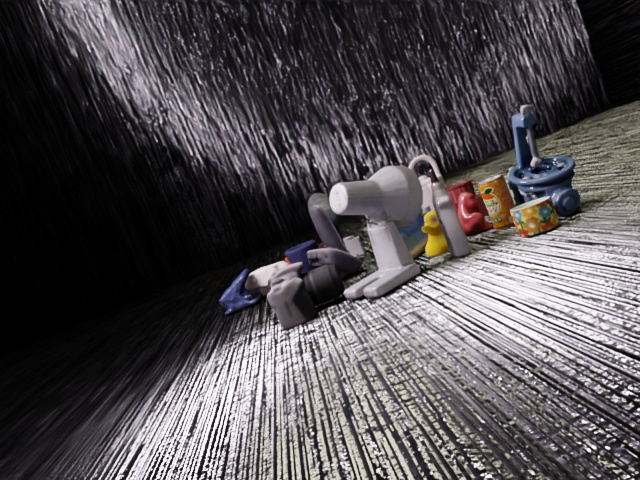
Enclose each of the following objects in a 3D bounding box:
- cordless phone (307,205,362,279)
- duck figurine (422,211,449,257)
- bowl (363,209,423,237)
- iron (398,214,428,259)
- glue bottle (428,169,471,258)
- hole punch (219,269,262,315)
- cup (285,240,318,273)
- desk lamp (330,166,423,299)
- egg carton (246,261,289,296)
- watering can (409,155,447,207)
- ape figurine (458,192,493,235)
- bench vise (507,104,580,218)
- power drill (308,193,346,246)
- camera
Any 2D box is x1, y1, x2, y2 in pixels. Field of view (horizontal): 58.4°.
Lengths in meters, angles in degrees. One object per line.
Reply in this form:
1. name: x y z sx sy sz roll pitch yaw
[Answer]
1. cordless phone: 0.013 0.005 1.374 0.094 0.185 0.147 -24 6 -26
2. duck figurine: 0.252 -0.022 1.204 0.105 0.086 0.077 -26 7 -42
3. bowl: 0.203 -0.025 1.511 0.167 0.075 0.167 -22 5 2
4. iron: 0.172 -0.029 1.302 0.118 0.141 0.259 -20 5 21
5. glue bottle: 0.241 -0.054 1.094 0.037 0.173 0.078 -21 5 5
6. hole punch: -0.218 0.136 1.509 0.101 0.091 0.108 -22 5 3
7. cup: -0.046 0.061 1.550 0.092 0.095 0.117 -26 6 -36
8. desk lamp: 0.113 -0.024 1.084 0.204 0.213 0.117 -26 7 -37
9. egg carton: -0.145 0.111 1.582 0.150 0.069 0.107 -18 6 38
10. watering can: 0.335 -0.168 1.785 0.101 0.194 0.172 -23 5 -16
11. ape figurine: 0.330 -0.061 1.252 0.076 0.092 0.078 -18 6 35
12. bench vise: 0.403 -0.148 1.126 0.122 0.220 0.207 -24 5 -20
13. power drill: 0.027 -0.026 1.503 0.075 0.208 0.229 -22 5 -5
14. camera: -0.027 0.091 1.106 0.137 0.101 0.143 -22 5 3
